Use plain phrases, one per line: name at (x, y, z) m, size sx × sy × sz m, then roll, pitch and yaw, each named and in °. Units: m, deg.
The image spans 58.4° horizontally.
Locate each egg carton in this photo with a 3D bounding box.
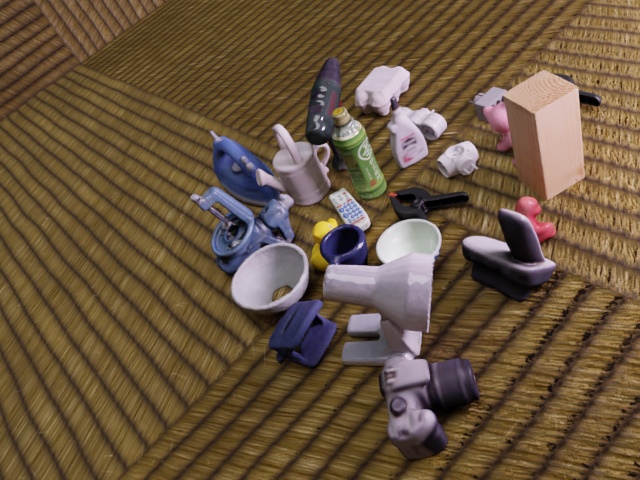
egg carton at (0.160, -0.388, 1.475) m, size 0.107 × 0.070 × 0.150 m, roll 16°, pitch 58°, yaw 38°

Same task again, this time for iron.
iron at (-0.189, -0.181, 1.410) m, size 0.119 × 0.142 × 0.257 m, roll -40°, pitch 43°, yaw -12°

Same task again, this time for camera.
camera at (0.164, 0.230, 0.850) m, size 0.136 × 0.101 × 0.143 m, roll -17°, pitch 44°, yaw 14°

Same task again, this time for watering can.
watering can at (-0.061, -0.172, 1.292) m, size 0.100 × 0.195 × 0.173 m, roll 23°, pitch 63°, yaw 42°

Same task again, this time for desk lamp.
desk lamp at (0.103, 0.112, 0.914) m, size 0.202 × 0.214 × 0.118 m, roll -6°, pitch 47°, yaw 24°

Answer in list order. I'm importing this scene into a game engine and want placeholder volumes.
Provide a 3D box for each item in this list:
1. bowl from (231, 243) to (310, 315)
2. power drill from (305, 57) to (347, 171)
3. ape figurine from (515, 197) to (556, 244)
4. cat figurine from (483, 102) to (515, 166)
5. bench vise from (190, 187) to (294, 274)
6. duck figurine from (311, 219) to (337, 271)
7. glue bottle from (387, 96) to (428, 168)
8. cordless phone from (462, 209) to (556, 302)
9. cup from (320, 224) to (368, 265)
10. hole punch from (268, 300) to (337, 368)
bowl at (-0.088, 0.090, 1.143) m, size 0.167 × 0.075 × 0.167 m, roll -15°, pitch 44°, yaw 15°
power drill at (0.034, -0.279, 1.334) m, size 0.075 × 0.209 × 0.230 m, roll -4°, pitch 48°, yaw 25°
ape figurine at (0.368, -0.038, 1.006) m, size 0.076 × 0.092 × 0.077 m, roll -22°, pitch 42°, yaw 8°
cat figurine at (0.389, -0.230, 1.161) m, size 0.067 × 0.118 × 0.127 m, roll -30°, pitch 42°, yaw 0°
bench vise at (-0.167, -0.053, 1.216) m, size 0.208 × 0.220 × 0.121 m, roll -44°, pitch 44°, yaw -16°
duck figurine at (0.011, 0.004, 1.164) m, size 0.077 × 0.086 × 0.105 m, roll 12°, pitch 56°, yaw 36°
glue bottle at (0.179, -0.239, 1.242) m, size 0.078 × 0.174 × 0.037 m, roll -32°, pitch 42°, yaw -2°
cordless phone at (0.298, 0.000, 0.937) m, size 0.147 × 0.186 × 0.094 m, roll 23°, pitch 63°, yaw 42°
cup at (0.052, 0.041, 1.099) m, size 0.091 × 0.095 × 0.118 m, roll 0°, pitch 49°, yaw 28°
hole punch at (-0.041, 0.163, 1.034) m, size 0.100 × 0.091 × 0.109 m, roll 9°, pitch 54°, yaw 35°
